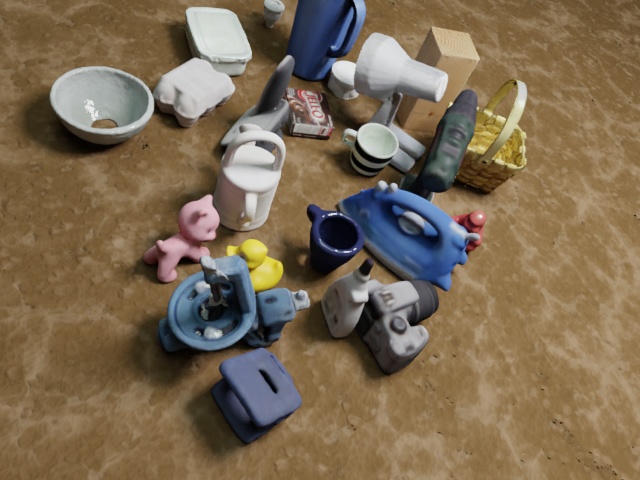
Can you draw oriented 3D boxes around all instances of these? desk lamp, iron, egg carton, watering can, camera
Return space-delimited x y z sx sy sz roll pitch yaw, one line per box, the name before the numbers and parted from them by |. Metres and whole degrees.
desk lamp | 0.153 -0.282 1.155 0.203 0.213 0.118 35 51 7
iron | 0.155 -0.031 1.018 0.258 0.141 0.119 35 51 7
egg carton | -0.242 -0.287 1.104 0.107 0.069 0.150 35 51 7
watering can | -0.118 -0.115 0.944 0.101 0.194 0.172 -15 61 -28
camera | 0.137 0.119 0.927 0.137 0.100 0.143 -15 62 -29

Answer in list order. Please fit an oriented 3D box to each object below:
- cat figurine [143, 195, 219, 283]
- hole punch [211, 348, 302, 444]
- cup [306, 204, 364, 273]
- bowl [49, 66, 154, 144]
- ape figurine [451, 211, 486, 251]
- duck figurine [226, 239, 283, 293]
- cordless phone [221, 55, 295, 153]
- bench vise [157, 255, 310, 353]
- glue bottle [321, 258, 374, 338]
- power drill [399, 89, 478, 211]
cat figurine | -0.206 -0.011 0.884 0.067 0.117 0.128 43 52 13
hole punch | -0.084 0.204 0.789 0.101 0.091 0.108 -26 67 -33
cup | 0.009 0.003 0.968 0.092 0.095 0.117 -31 70 -35
bowl | -0.379 -0.223 1.003 0.168 0.074 0.167 10 52 -13
ape figurine | 0.282 -0.023 1.091 0.076 0.092 0.077 -23 66 -32
duck figurine | -0.106 0.034 0.908 0.105 0.086 0.077 8 53 -14
cordless phone | -0.106 -0.242 1.048 0.094 0.185 0.148 26 51 0
bench vise | -0.114 0.073 0.791 0.208 0.219 0.121 -22 65 -32
glue bottle | 0.048 0.080 0.876 0.037 0.173 0.078 -4 57 -22
power drill | 0.222 -0.152 1.089 0.075 0.208 0.230 25 51 -1
